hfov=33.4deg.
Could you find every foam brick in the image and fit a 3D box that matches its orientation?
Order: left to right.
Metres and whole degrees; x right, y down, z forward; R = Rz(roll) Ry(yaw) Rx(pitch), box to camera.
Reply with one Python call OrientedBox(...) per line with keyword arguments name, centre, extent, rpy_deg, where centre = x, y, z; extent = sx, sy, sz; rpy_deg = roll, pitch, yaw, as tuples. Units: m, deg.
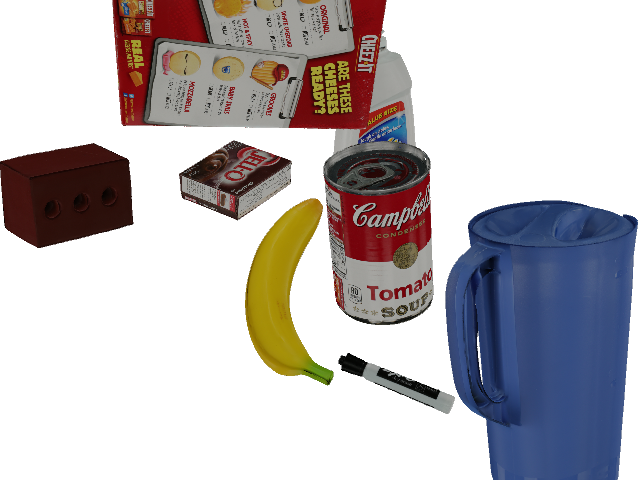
OrientedBox(name="foam brick", centre=(-0.182, -0.034, 0.764), extent=(0.078, 0.053, 0.051), rpy_deg=(-17, 28, -35))

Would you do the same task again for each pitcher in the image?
OrientedBox(name="pitcher", centre=(0.184, 0.096, 0.884), extent=(0.149, 0.243, 0.145), rpy_deg=(-1, 17, 11))

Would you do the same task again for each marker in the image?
OrientedBox(name="marker", centre=(0.074, 0.141, 1.060), extent=(0.121, 0.020, 0.020), rpy_deg=(21, 5, 14))

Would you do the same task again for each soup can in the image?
OrientedBox(name="soup can", centre=(0.039, -0.004, 0.697), extent=(0.068, 0.102, 0.068), rpy_deg=(-4, 31, 2))

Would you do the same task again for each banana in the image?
OrientedBox(name="banana", centre=(-0.029, 0.041, 0.904), extent=(0.069, 0.198, 0.037), rpy_deg=(5, -40, -10))

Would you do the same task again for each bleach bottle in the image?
OrientedBox(name="bleach bottle", centre=(0.054, -0.106, 1.179), extent=(0.102, 0.251, 0.068), rpy_deg=(-9, 25, -11))

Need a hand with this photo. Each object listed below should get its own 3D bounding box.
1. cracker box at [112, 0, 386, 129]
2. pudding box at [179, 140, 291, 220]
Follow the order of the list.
OrientedBox(name="cracker box", centre=(-0.061, -0.174, 0.880), extent=(0.213, 0.072, 0.164), rpy_deg=(-1, -41, -6))
OrientedBox(name="pudding box", centre=(-0.102, -0.075, 1.295), extent=(0.090, 0.039, 0.113), rpy_deg=(20, 39, 27))
